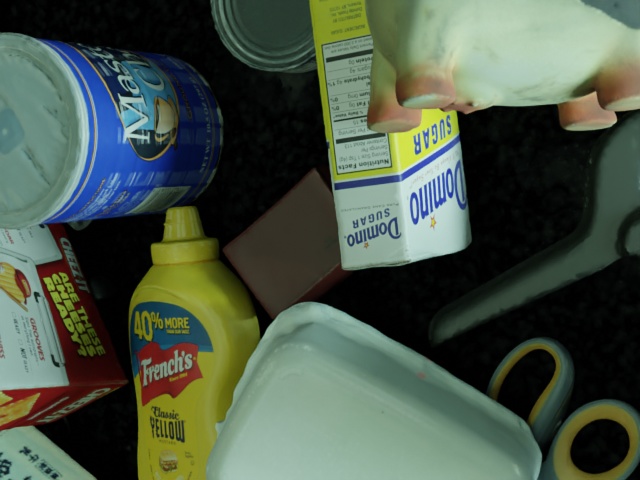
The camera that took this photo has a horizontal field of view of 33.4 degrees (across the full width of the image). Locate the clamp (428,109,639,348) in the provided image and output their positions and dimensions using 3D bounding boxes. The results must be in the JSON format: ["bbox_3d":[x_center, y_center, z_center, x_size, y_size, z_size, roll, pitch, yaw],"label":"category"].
[{"bbox_3d":[0.172,0.010,0.526,0.165,0.036,0.210,35,103,15],"label":"clamp"}]

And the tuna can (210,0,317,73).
[{"bbox_3d":[-0.018,-0.139,0.612,0.086,0.033,0.086,3,96,26],"label":"tuna can"}]

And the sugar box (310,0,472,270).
[{"bbox_3d":[0.038,-0.077,0.558,0.048,0.093,0.176,-9,91,29],"label":"sugar box"}]

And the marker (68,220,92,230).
[{"bbox_3d":[-0.200,-0.047,0.718,0.121,0.020,0.020,36,109,19],"label":"marker"}]

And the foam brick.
[{"bbox_3d":[-0.004,0.001,0.608,0.078,0.051,0.053,-40,78,24],"label":"foam brick"}]

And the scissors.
[{"bbox_3d":[0.113,0.153,0.583,0.096,0.016,0.202,18,102,24],"label":"scissors"}]

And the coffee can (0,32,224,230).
[{"bbox_3d":[-0.135,-0.062,0.617,0.103,0.140,0.103,2,96,26],"label":"coffee can"}]

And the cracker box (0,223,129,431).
[{"bbox_3d":[-0.213,0.024,0.591,0.072,0.213,0.164,-28,76,14],"label":"cracker box"}]

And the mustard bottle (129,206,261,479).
[{"bbox_3d":[-0.076,0.075,0.644,0.096,0.058,0.191,-2,93,46],"label":"mustard bottle"}]

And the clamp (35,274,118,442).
[{"bbox_3d":[-0.221,0.061,0.729,0.172,0.039,0.120,17,96,22],"label":"clamp"}]
